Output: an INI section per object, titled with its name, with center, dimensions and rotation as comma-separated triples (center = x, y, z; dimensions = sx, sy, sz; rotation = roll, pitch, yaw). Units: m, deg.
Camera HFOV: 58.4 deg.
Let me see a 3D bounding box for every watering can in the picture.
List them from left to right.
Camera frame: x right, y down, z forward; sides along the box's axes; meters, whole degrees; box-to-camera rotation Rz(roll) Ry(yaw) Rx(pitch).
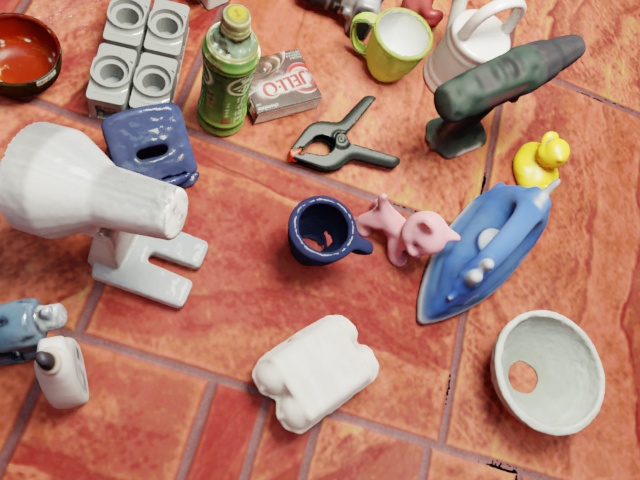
[watering can]
center = 0.240, -0.315, 0.894
dimensions = 0.101, 0.194, 0.173
rotation = -36, 83, -23

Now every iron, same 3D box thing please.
[iron]
center = 0.240, 0.014, 0.805
dimensions = 0.118, 0.141, 0.259
rotation = 43, 66, 3

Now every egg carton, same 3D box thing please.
[egg carton]
center = -0.005, 0.164, 0.723
dimensions = 0.150, 0.069, 0.107
rotation = -32, 82, -23

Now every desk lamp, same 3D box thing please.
[desk lamp]
center = -0.230, -0.025, 0.649
dimensions = 0.203, 0.213, 0.118
rotation = 21, 67, -7

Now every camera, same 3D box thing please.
[camera]
center = 0.041, -0.424, 0.929
dimensions = 0.137, 0.100, 0.143
rotation = 15, 68, -10

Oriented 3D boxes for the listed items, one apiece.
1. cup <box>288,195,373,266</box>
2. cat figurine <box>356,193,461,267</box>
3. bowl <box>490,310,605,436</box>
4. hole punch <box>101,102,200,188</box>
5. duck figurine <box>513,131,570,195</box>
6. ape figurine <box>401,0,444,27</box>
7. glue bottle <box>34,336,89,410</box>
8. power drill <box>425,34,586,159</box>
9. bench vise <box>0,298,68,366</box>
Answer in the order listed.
[cup]
center = 0.007, 0.003, 0.770
dimensions = 0.118, 0.095, 0.092
rotation = 20, 67, -7
[cat figurine]
center = 0.124, -0.019, 0.797
dimensions = 0.128, 0.117, 0.067
rotation = 40, 66, 1
[bowl]
center = 0.301, 0.186, 0.796
dimensions = 0.168, 0.074, 0.167
rotation = 5, 70, -14
[hole punch]
center = -0.219, -0.115, 0.752
dimensions = 0.109, 0.091, 0.101
rotation = -20, 77, -21
[duck figurine]
center = 0.363, -0.124, 0.918
dimensions = 0.077, 0.086, 0.104
rotation = 12, 68, -11
[ape figurine]
center = 0.182, -0.412, 0.968
dimensions = 0.076, 0.092, 0.078
rotation = 3, 70, -14
[glue bottle]
center = -0.276, 0.134, 0.602
dimensions = 0.037, 0.173, 0.078
rotation = -10, 74, -18
[power drill]
center = 0.252, -0.210, 0.852
dimensions = 0.230, 0.208, 0.075
rotation = -24, 78, -22
[bench vise]
center = -0.376, 0.079, 0.568
dimensions = 0.208, 0.219, 0.121
rotation = -28, 80, -22
